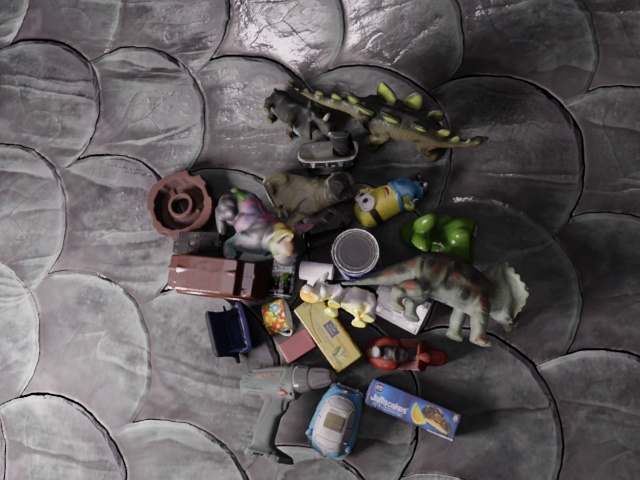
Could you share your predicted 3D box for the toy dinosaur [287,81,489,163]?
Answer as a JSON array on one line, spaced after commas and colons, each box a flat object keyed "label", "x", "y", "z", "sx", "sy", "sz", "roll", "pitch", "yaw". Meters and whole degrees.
[{"label": "toy dinosaur", "x": 0.155, "y": -0.284, "z": 1.243, "sx": 0.472, "sy": 0.198, "sz": 0.105, "roll": 13, "pitch": 78, "yaw": 9}]

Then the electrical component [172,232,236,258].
[{"label": "electrical component", "x": -0.280, "y": 0.018, "z": 1.281, "sx": 0.134, "sy": 0.114, "sz": 0.058, "roll": -1, "pitch": 75, "yaw": 13}]

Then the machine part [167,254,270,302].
[{"label": "machine part", "x": -0.225, "y": 0.089, "z": 1.214, "sx": 0.202, "sy": 0.201, "sz": 0.087, "roll": 7, "pitch": 82, "yaw": 9}]

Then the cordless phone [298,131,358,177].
[{"label": "cordless phone", "x": 0.014, "y": -0.213, "z": 1.254, "sx": 0.147, "sy": 0.184, "sz": 0.088, "roll": -1, "pitch": 83, "yaw": 7}]

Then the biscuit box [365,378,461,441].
[{"label": "biscuit box", "x": 0.200, "y": 0.365, "z": 1.170, "sx": 0.203, "sy": 0.062, "sz": 0.059, "roll": 20, "pitch": 81, "yaw": 11}]

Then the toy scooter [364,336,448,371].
[{"label": "toy scooter", "x": 0.185, "y": 0.248, "z": 1.160, "sx": 0.184, "sy": 0.135, "sz": 0.075, "roll": 3, "pitch": 80, "yaw": 10}]

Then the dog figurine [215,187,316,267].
[{"label": "dog figurine", "x": -0.117, "y": -0.033, "z": 1.180, "sx": 0.219, "sy": 0.108, "sz": 0.191, "roll": -8, "pitch": 95, "yaw": 41}]

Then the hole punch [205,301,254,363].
[{"label": "hole punch", "x": -0.191, "y": 0.204, "z": 1.229, "sx": 0.092, "sy": 0.115, "sz": 0.142, "roll": -22, "pitch": 75, "yaw": 10}]

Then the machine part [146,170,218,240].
[{"label": "machine part", "x": -0.343, "y": -0.084, "z": 1.342, "sx": 0.179, "sy": 0.056, "sz": 0.179, "roll": -2, "pitch": 78, "yaw": 9}]

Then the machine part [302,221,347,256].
[{"label": "machine part", "x": -0.003, "y": -0.004, "z": 1.254, "sx": 0.139, "sy": 0.039, "sz": 0.084, "roll": -19, "pitch": 34, "yaw": 16}]

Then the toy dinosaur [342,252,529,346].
[{"label": "toy dinosaur", "x": 0.266, "y": 0.096, "z": 1.128, "sx": 0.405, "sy": 0.131, "sz": 0.192, "roll": 26, "pitch": 74, "yaw": -4}]

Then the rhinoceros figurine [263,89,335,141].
[{"label": "rhinoceros figurine", "x": -0.052, "y": -0.309, "z": 1.345, "sx": 0.190, "sy": 0.073, "sz": 0.112, "roll": 33, "pitch": 73, "yaw": 15}]

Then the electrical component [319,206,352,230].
[{"label": "electrical component", "x": 0.046, "y": -0.038, "z": 1.294, "sx": 0.094, "sy": 0.021, "sz": 0.063, "roll": 37, "pitch": 85, "yaw": 17}]

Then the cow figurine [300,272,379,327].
[{"label": "cow figurine", "x": 0.044, "y": 0.115, "z": 1.162, "sx": 0.167, "sy": 0.068, "sz": 0.098, "roll": 24, "pitch": 56, "yaw": -6}]

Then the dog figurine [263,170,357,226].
[{"label": "dog figurine", "x": -0.026, "y": -0.129, "z": 1.290, "sx": 0.190, "sy": 0.121, "sz": 0.172, "roll": -31, "pitch": 71, "yaw": -10}]

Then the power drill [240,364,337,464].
[{"label": "power drill", "x": -0.080, "y": 0.371, "z": 1.161, "sx": 0.232, "sy": 0.086, "sz": 0.207, "roll": -2, "pitch": 73, "yaw": 28}]

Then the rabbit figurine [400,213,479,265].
[{"label": "rabbit figurine", "x": 0.256, "y": -0.001, "z": 1.207, "sx": 0.170, "sy": 0.159, "sz": 0.121, "roll": 7, "pitch": 89, "yaw": 25}]

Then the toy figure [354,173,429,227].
[{"label": "toy figure", "x": 0.167, "y": -0.091, "z": 1.260, "sx": 0.180, "sy": 0.082, "sz": 0.089, "roll": -20, "pitch": 107, "yaw": -4}]

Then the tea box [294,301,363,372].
[{"label": "tea box", "x": 0.021, "y": 0.209, "z": 1.209, "sx": 0.068, "sy": 0.098, "sz": 0.170, "roll": -38, "pitch": 78, "yaw": 0}]

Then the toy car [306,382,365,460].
[{"label": "toy car", "x": 0.036, "y": 0.396, "z": 1.166, "sx": 0.109, "sy": 0.103, "sz": 0.161, "roll": 21, "pitch": 84, "yaw": 10}]
